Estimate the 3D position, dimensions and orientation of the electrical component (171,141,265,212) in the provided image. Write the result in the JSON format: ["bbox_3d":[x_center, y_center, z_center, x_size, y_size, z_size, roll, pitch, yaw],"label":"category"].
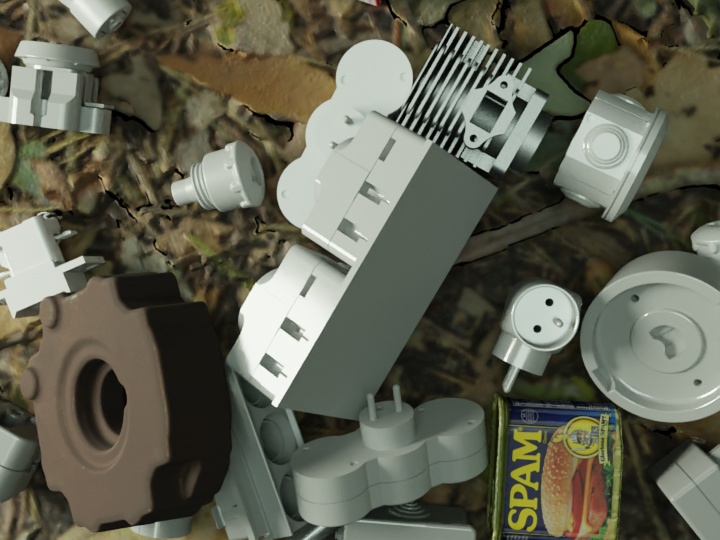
[{"bbox_3d":[-0.100,-0.061,0.751,0.062,0.048,0.048,-15,91,13],"label":"electrical component"}]

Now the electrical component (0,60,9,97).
[{"bbox_3d":[-0.280,-0.135,0.753,0.048,0.062,0.048,0,92,5],"label":"electrical component"}]

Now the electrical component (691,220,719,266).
[{"bbox_3d":[0.251,-0.002,0.724,0.048,0.048,0.062,-11,101,5],"label":"electrical component"}]

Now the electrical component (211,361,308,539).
[{"bbox_3d":[-0.078,0.122,0.743,0.063,0.079,0.121,-19,91,35],"label":"electrical component"}]

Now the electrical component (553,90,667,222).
[{"bbox_3d":[0.165,-0.076,0.710,0.051,0.080,0.080,27,95,9],"label":"electrical component"}]

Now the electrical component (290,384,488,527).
[{"bbox_3d":[0.020,0.111,0.715,0.138,0.052,0.073,-16,113,-20],"label":"electrical component"}]

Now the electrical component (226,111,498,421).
[{"bbox_3d":[0.000,0.000,0.706,0.060,0.105,0.186,33,96,31],"label":"electrical component"}]

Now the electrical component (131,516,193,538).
[{"bbox_3d":[-0.137,0.144,0.763,0.043,0.043,0.081,8,93,5],"label":"electrical component"}]

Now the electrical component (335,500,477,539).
[{"bbox_3d":[0.031,0.208,0.743,0.100,0.048,0.099,5,98,0],"label":"electrical component"}]

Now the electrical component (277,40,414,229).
[{"bbox_3d":[-0.011,-0.090,0.726,0.052,0.074,0.138,28,95,3],"label":"electrical component"}]

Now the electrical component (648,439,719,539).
[{"bbox_3d":[0.241,0.137,0.710,0.076,0.083,0.047,-39,89,5],"label":"electrical component"}]

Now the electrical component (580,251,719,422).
[{"bbox_3d":[0.206,0.039,0.712,0.108,0.060,0.108,10,116,21],"label":"electrical component"}]

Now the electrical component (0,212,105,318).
[{"bbox_3d":[-0.230,-0.004,0.766,0.081,0.042,0.063,-23,87,5],"label":"electrical component"}]

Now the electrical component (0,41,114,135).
[{"bbox_3d":[-0.212,-0.128,0.751,0.078,0.058,0.057,8,96,5],"label":"electrical component"}]

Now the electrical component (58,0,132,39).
[{"bbox_3d":[-0.193,-0.195,0.755,0.044,0.044,0.065,-43,93,5],"label":"electrical component"}]

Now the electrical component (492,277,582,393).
[{"bbox_3d":[0.113,0.045,0.720,0.043,0.077,0.079,24,95,3],"label":"electrical component"}]

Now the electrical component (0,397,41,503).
[{"bbox_3d":[-0.278,0.122,0.769,0.095,0.054,0.059,29,95,3],"label":"electrical component"}]
